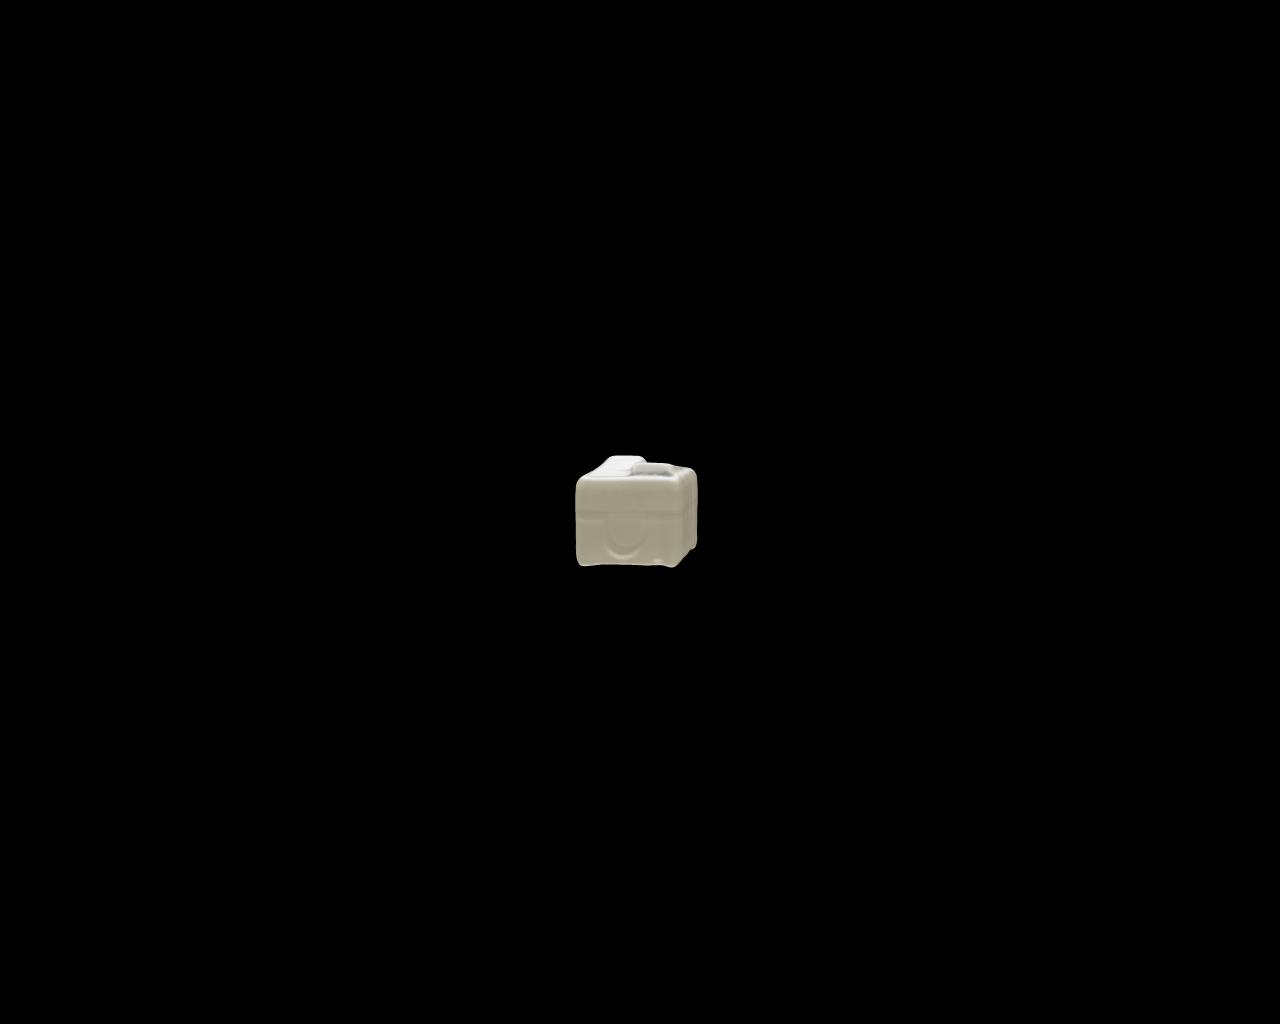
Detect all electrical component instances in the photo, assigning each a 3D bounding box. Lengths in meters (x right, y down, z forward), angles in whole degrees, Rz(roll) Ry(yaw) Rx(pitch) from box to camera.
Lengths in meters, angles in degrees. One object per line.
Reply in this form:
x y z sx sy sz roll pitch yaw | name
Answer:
0.001 -0.003 0.650 0.062 0.061 0.096 1 7 11 | electrical component
